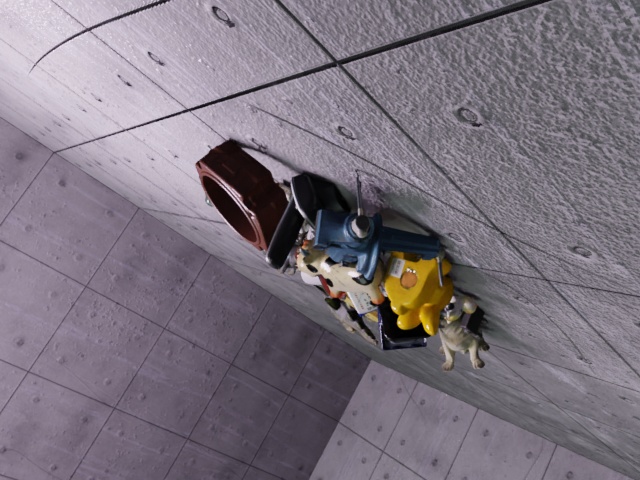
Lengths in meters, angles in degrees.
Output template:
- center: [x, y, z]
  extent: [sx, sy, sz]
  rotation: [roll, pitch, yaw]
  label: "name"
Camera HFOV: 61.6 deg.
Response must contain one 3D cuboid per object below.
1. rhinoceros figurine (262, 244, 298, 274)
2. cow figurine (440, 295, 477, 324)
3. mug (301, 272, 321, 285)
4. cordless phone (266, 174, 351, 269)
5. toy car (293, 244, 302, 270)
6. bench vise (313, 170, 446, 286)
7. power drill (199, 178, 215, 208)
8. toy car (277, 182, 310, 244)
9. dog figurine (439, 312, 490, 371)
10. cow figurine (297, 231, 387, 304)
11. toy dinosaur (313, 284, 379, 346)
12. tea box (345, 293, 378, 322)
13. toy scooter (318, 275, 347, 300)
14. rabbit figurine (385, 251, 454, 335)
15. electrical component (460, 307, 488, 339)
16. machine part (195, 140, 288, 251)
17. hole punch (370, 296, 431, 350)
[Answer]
- center: [-0.090, 0.043, 1.550]
  extent: [0.191, 0.112, 0.073]
  rotation: [1, 179, 41]
  label: "rhinoceros figurine"
- center: [0.247, 0.134, 1.160]
  extent: [0.168, 0.098, 0.068]
  rotation: [24, 160, 25]
  label: "cow figurine"
- center: [0.004, 0.087, 1.587]
  extent: [0.107, 0.081, 0.109]
  rotation: [4, 146, 37]
  label: "mug"
- center: [-0.029, -0.015, 1.005]
  extent: [0.089, 0.184, 0.146]
  rotation: [18, 163, 29]
  label: "cordless phone"
- center: [0.005, 0.073, 1.475]
  extent: [0.053, 0.089, 0.202]
  rotation: [-2, 149, 43]
  label: "toy car"
- center: [0.107, 0.001, 0.929]
  extent: [0.241, 0.129, 0.223]
  rotation: [8, 155, -5]
  label: "bench vise"
- center: [-0.197, -0.096, 1.307]
  extent: [0.232, 0.086, 0.207]
  rotation: [36, 170, -17]
  label: "power drill"
- center: [-0.058, -0.057, 1.167]
  extent: [0.074, 0.056, 0.201]
  rotation: [32, 159, 21]
  label: "toy car"
- center: [0.326, 0.194, 1.291]
  extent: [0.172, 0.121, 0.190]
  rotation: [-68, -39, -68]
  label: "dog figurine"
- center: [0.037, 0.052, 1.080]
  extent: [0.195, 0.085, 0.127]
  rotation: [7, 134, 32]
  label: "cow figurine"
- center: [0.078, 0.203, 1.658]
  extent: [0.198, 0.105, 0.472]
  rotation: [46, 177, -40]
  label: "toy dinosaur"
- center: [0.125, 0.147, 1.481]
  extent: [0.169, 0.098, 0.068]
  rotation: [33, 168, -21]
  label: "tea box"
- center: [0.024, 0.080, 1.343]
  extent: [0.135, 0.075, 0.184]
  rotation: [63, 176, -13]
  label: "toy scooter"
- center: [0.213, 0.103, 1.059]
  extent: [0.122, 0.162, 0.173]
  rotation: [4, 171, 37]
  label: "rabbit figurine"
- center: [0.339, 0.179, 1.200]
  extent: [0.094, 0.063, 0.021]
  rotation: [38, 160, -30]
  label: "electrical component"
- center: [-0.153, -0.084, 1.086]
  extent: [0.201, 0.087, 0.201]
  rotation: [39, 160, 27]
  label: "machine part"
- center: [0.188, 0.188, 1.218]
  extent: [0.142, 0.116, 0.092]
  rotation: [-6, 145, 0]
  label: "hole punch"
